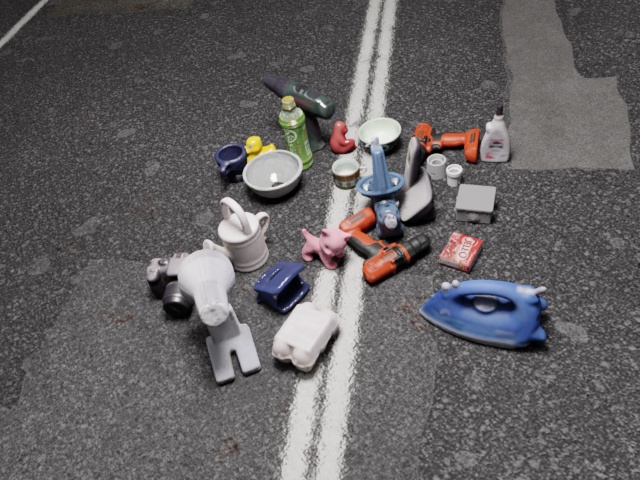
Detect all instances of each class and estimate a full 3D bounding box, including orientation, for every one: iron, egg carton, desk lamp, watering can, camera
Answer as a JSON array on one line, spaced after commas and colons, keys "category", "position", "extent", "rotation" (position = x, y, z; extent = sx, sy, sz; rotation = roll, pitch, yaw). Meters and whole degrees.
[{"category": "iron", "position": [0.327, 0.126, 1.159], "extent": [0.257, 0.142, 0.119], "rotation": [6, 49, 16]}, {"category": "egg carton", "position": [-0.029, 0.202, 1.210], "extent": [0.107, 0.069, 0.150], "rotation": [17, 53, 25]}, {"category": "desk lamp", "position": [-0.210, 0.152, 1.193], "extent": [0.118, 0.214, 0.202], "rotation": [-21, 47, -8]}, {"category": "watering can", "position": [-0.195, -0.015, 1.360], "extent": [0.100, 0.194, 0.173], "rotation": [15, 52, 24]}, {"category": "camera", "position": [-0.342, 0.103, 1.343], "extent": [0.143, 0.101, 0.137], "rotation": [-3, 47, 8]}]

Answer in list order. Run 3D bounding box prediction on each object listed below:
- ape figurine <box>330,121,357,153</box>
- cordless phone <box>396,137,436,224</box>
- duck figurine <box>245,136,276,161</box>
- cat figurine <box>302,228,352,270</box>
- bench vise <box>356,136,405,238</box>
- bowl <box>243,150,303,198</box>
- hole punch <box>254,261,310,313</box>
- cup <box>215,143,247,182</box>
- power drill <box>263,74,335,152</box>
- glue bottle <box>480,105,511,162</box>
[{"category": "ape figurine", "position": [0.062, -0.300, 1.647], "extent": [0.076, 0.092, 0.077], "rotation": [-17, 46, -5]}, {"category": "cordless phone", "position": [0.232, -0.146, 1.403], "extent": [0.094, 0.185, 0.147], "rotation": [-9, 46, 3]}, {"category": "duck figurine", "position": [-0.181, -0.263, 1.665], "extent": [0.104, 0.086, 0.077], "rotation": [-22, 47, -9]}, {"category": "cat figurine", "position": [0.012, 0.005, 1.353], "extent": [0.127, 0.118, 0.067], "rotation": [17, 53, 25]}, {"category": "bench vise", "position": [0.161, -0.128, 1.376], "extent": [0.121, 0.220, 0.207], "rotation": [-24, 47, -11]}, {"category": "bowl", "position": [-0.123, -0.169, 1.573], "extent": [0.167, 0.075, 0.167], "rotation": [-6, 47, 6]}, {"category": "hole punch", "position": [-0.093, 0.096, 1.307], "extent": [0.100, 0.091, 0.109], "rotation": [26, 57, 31]}, {"category": "cup", "position": [-0.246, -0.203, 1.615], "extent": [0.091, 0.095, 0.118], "rotation": [5, 49, 16]}, {"category": "power drill", "position": [-0.055, -0.363, 1.648], "extent": [0.228, 0.209, 0.076], "rotation": [22, 55, 28]}, {"category": "glue bottle", "position": [0.460, -0.278, 1.489], "extent": [0.078, 0.173, 0.037], "rotation": [0, 47, 12]}]
